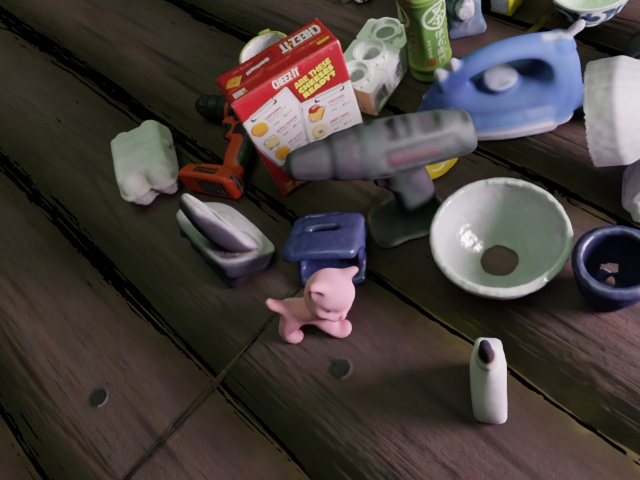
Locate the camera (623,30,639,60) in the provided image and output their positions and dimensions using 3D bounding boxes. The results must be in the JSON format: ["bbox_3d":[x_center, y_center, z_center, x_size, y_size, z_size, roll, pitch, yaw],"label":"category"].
[{"bbox_3d":[0.464,-0.225,0.765,0.142,0.101,0.137,3,62,19],"label":"camera"}]

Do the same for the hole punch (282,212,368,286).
[{"bbox_3d":[0.007,0.003,0.783,0.108,0.091,0.101,-5,60,15],"label":"hole punch"}]

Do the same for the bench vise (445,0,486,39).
[{"bbox_3d":[0.226,-0.448,0.900,0.121,0.220,0.207,-23,56,4],"label":"bench vise"}]

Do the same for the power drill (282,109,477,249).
[{"bbox_3d":[0.088,-0.076,0.733,0.229,0.209,0.075,-21,57,6],"label":"power drill"}]

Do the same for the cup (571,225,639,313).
[{"bbox_3d":[0.343,0.035,0.655,0.118,0.095,0.091,-35,56,-4],"label":"cup"}]

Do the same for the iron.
[{"bbox_3d":[0.246,-0.226,0.810,0.258,0.142,0.118,-11,58,11],"label":"iron"}]

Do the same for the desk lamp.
[{"bbox_3d":[0.400,-0.116,0.654,0.202,0.214,0.118,7,63,21],"label":"desk lamp"}]

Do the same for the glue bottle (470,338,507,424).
[{"bbox_3d":[0.176,0.138,0.601,0.037,0.173,0.078,-2,60,17],"label":"glue bottle"}]

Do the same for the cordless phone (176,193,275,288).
[{"bbox_3d":[-0.153,-0.028,0.795,0.094,0.185,0.147,-46,58,-11],"label":"cordless phone"}]

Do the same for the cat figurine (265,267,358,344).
[{"bbox_3d":[-0.006,0.077,0.728,0.127,0.118,0.067,-11,58,12],"label":"cat figurine"}]

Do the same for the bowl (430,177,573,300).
[{"bbox_3d":[0.224,0.009,0.720,0.167,0.075,0.167,-8,59,13],"label":"bowl"}]

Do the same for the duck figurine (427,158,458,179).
[{"bbox_3d":[0.145,-0.136,0.823,0.104,0.086,0.077,-21,57,5],"label":"duck figurine"}]

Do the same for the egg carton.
[{"bbox_3d":[-0.294,-0.133,0.972,0.107,0.069,0.150,-25,56,3],"label":"egg carton"}]
